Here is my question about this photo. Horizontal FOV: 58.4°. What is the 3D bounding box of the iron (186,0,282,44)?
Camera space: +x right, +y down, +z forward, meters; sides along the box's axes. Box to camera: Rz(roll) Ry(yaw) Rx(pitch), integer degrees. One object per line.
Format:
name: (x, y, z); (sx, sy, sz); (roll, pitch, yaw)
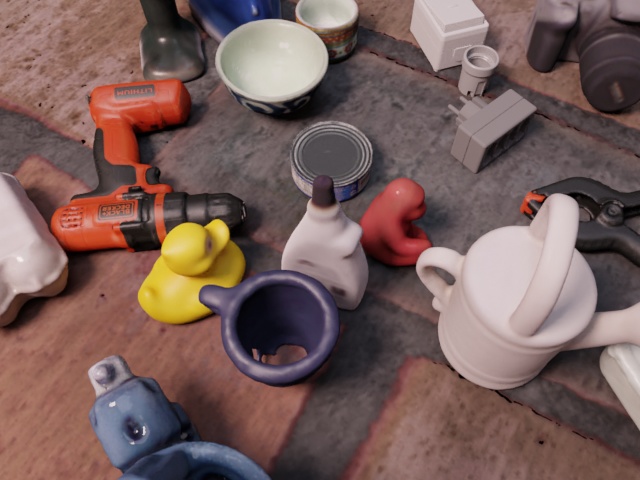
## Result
iron: (-0.108, -0.339, 0.688); (0.119, 0.141, 0.258); (-20, 62, -11)

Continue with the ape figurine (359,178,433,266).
ape figurine: (0.075, -0.022, 0.533); (0.076, 0.092, 0.078); (3, 60, 2)

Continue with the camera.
camera: (0.316, -0.223, 0.646); (0.143, 0.101, 0.137); (8, 60, 5)

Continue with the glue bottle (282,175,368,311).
glue bottle: (0.004, 0.002, 0.472); (0.078, 0.173, 0.037); (19, 62, 11)

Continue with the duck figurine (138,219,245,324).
duck figurine: (-0.118, 0.022, 0.511); (0.105, 0.086, 0.077); (-37, 66, -19)

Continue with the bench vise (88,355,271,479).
bench vise: (-0.109, 0.161, 0.352); (0.207, 0.220, 0.122); (34, 66, 18)

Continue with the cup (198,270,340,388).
cup: (-0.042, 0.079, 0.472); (0.117, 0.095, 0.092); (20, 62, 11)

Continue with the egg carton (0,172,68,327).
egg carton: (-0.305, 0.006, 0.528); (0.107, 0.069, 0.150); (-35, 66, -19)

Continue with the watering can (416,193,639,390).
watering can: (0.164, 0.039, 0.439); (0.173, 0.194, 0.101); (0, 60, 0)

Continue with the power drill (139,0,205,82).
power drill: (-0.180, -0.275, 0.612); (0.075, 0.208, 0.229); (-12, 61, -7)
